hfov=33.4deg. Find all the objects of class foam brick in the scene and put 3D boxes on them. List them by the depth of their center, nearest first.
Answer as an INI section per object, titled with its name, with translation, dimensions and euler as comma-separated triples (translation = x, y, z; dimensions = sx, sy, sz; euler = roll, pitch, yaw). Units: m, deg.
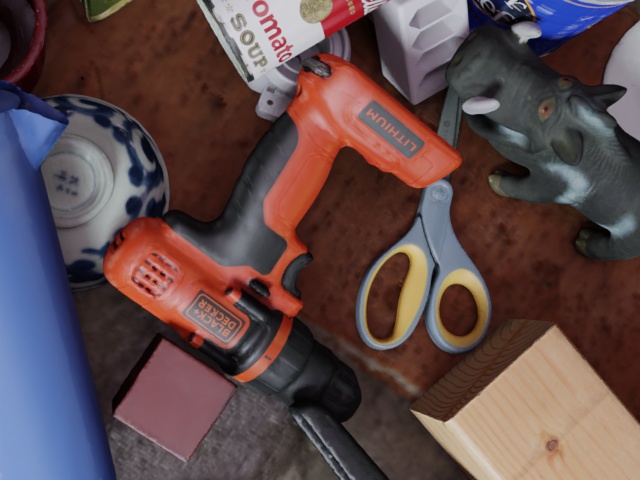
[foam brick]
translation = -0.087, 0.090, 0.624
dimensions = 0.051, 0.078, 0.053
euler = 35, 81, -8

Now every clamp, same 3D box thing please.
[clamp]
translation = 0.055, 0.186, 0.634
dimensions = 0.209, 0.036, 0.164
euler = 9, 84, -16

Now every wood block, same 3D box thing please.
[wood block]
translation = 0.163, 0.156, 0.657
dimensions = 0.090, 0.090, 0.206
euler = -40, 94, -9

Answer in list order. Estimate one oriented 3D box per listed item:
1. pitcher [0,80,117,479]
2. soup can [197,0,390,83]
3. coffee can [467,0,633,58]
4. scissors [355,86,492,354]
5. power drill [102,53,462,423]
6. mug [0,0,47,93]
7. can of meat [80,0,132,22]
[pitcher]
translation = -0.196, 0.050, 0.549
dimensions = 0.144, 0.149, 0.243
euler = -36, 122, -46
[soup can]
translation = -0.014, -0.142, 0.595
dimensions = 0.102, 0.068, 0.068
euler = -31, 92, -2
[coffee can]
translation = 0.143, -0.175, 0.650
dimensions = 0.102, 0.140, 0.103
euler = 1, 86, -10
[scissors]
translation = 0.090, -0.014, 0.693
dimensions = 0.096, 0.016, 0.201
euler = 27, 82, -6
[power drill]
translation = -0.004, 0.001, 0.626
dimensions = 0.184, 0.057, 0.187
euler = 38, 92, -23
[mug]
translation = -0.208, -0.108, 0.614
dimensions = 0.093, 0.081, 0.117
euler = 31, 81, -7
[can of meat]
translation = -0.138, -0.187, 0.623
dimensions = 0.057, 0.102, 0.084
euler = -38, 91, -11
